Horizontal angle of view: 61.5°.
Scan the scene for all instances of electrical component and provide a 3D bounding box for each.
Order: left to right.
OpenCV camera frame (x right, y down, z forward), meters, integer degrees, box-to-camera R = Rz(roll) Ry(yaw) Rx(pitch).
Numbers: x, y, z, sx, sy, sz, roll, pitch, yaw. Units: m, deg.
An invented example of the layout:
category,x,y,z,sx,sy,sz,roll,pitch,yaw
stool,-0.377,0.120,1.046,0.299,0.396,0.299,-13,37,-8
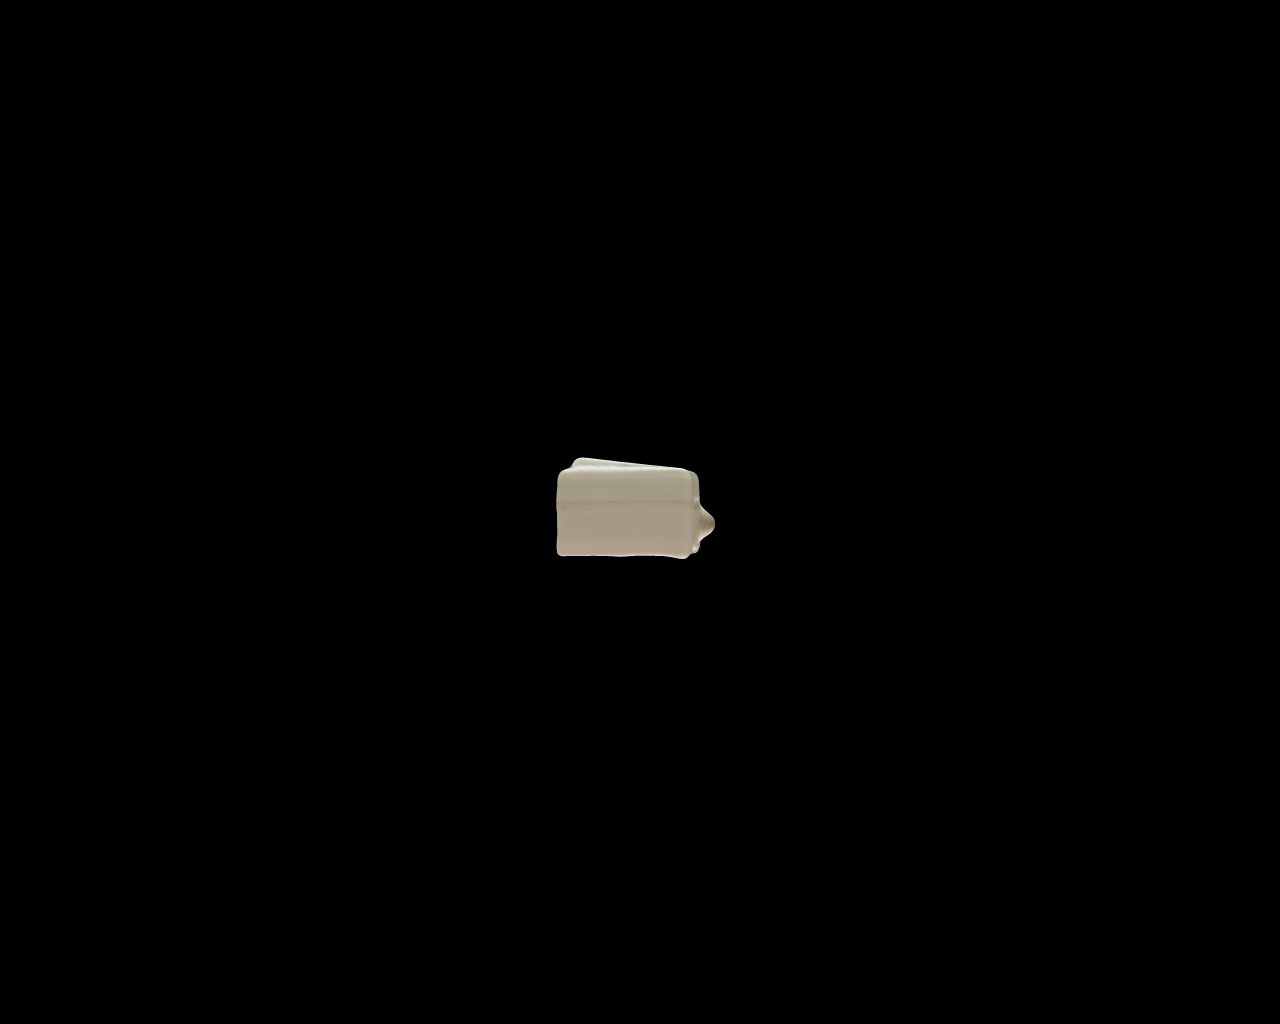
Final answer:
category,x,y,z,sx,sy,sz,roll,pitch,yaw
electrical component,0.001,-0.003,0.650,0.096,0.061,0.062,0,0,9
